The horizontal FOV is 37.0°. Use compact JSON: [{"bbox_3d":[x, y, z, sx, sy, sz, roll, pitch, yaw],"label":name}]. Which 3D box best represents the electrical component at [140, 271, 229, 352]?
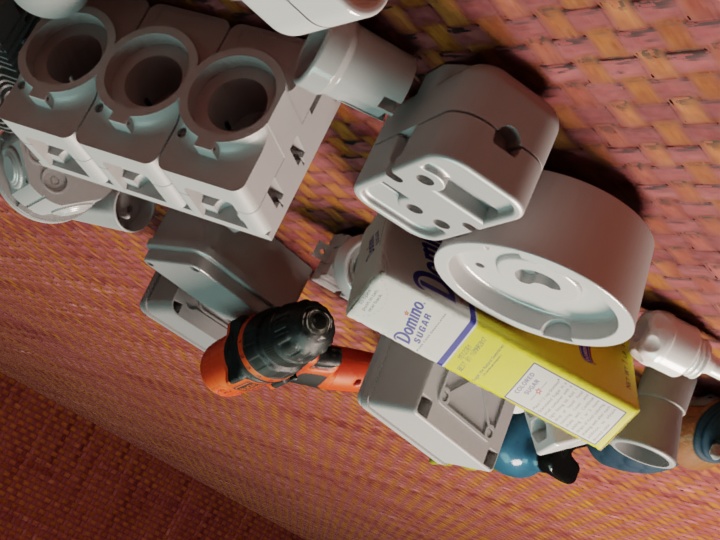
[{"bbox_3d":[-0.124,0.028,0.932,0.113,0.078,0.057,38,155,-33],"label":"electrical component"}]

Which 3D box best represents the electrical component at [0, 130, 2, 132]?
[{"bbox_3d":[-0.281,-0.130,0.751,0.079,0.043,0.077,31,161,-17],"label":"electrical component"}]

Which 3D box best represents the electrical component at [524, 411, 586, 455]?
[{"bbox_3d":[0.149,0.074,0.728,0.076,0.083,0.047,-12,164,-9],"label":"electrical component"}]

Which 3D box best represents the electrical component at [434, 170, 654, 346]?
[{"bbox_3d":[0.100,-0.012,0.560,0.108,0.060,0.108,22,162,8],"label":"electrical component"}]

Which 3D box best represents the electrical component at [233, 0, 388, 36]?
[{"bbox_3d":[-0.035,-0.135,0.404,0.095,0.053,0.059,37,158,-33],"label":"electrical component"}]

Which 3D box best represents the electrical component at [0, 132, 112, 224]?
[{"bbox_3d":[-0.213,-0.076,0.760,0.080,0.080,0.051,35,154,-27],"label":"electrical component"}]

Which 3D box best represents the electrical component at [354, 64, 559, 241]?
[{"bbox_3d":[0.046,-0.057,0.508,0.054,0.059,0.095,32,161,-20],"label":"electrical component"}]

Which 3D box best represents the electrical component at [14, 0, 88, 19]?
[{"bbox_3d":[-0.144,-0.155,0.508,0.043,0.043,0.081,29,161,-13],"label":"electrical component"}]

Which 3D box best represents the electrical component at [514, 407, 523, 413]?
[{"bbox_3d":[0.132,0.083,0.815,0.044,0.044,0.065,30,156,-15],"label":"electrical component"}]

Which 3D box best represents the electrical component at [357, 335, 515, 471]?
[{"bbox_3d":[0.064,0.071,0.759,0.056,0.108,0.109,4,152,42],"label":"electrical component"}]

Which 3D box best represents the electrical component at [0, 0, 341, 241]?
[{"bbox_3d":[-0.100,-0.087,0.564,0.150,0.089,0.061,18,161,20],"label":"electrical component"}]

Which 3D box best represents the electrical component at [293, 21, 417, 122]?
[{"bbox_3d":[-0.002,-0.094,0.500,0.046,0.040,0.040,25,163,-19],"label":"electrical component"}]

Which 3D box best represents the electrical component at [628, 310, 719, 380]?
[{"bbox_3d":[0.195,0.049,0.649,0.061,0.035,0.035,26,162,-10],"label":"electrical component"}]

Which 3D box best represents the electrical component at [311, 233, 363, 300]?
[{"bbox_3d":[0.000,0.000,0.748,0.066,0.048,0.055,30,169,-15],"label":"electrical component"}]

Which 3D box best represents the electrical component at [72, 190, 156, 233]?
[{"bbox_3d":[-0.213,-0.065,0.843,0.077,0.043,0.079,12,158,34],"label":"electrical component"}]

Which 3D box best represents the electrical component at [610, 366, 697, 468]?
[{"bbox_3d":[0.198,0.093,0.715,0.044,0.065,0.044,23,162,8],"label":"electrical component"}]

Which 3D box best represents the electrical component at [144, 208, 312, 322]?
[{"bbox_3d":[-0.104,-0.004,0.851,0.078,0.057,0.113,6,154,45],"label":"electrical component"}]
